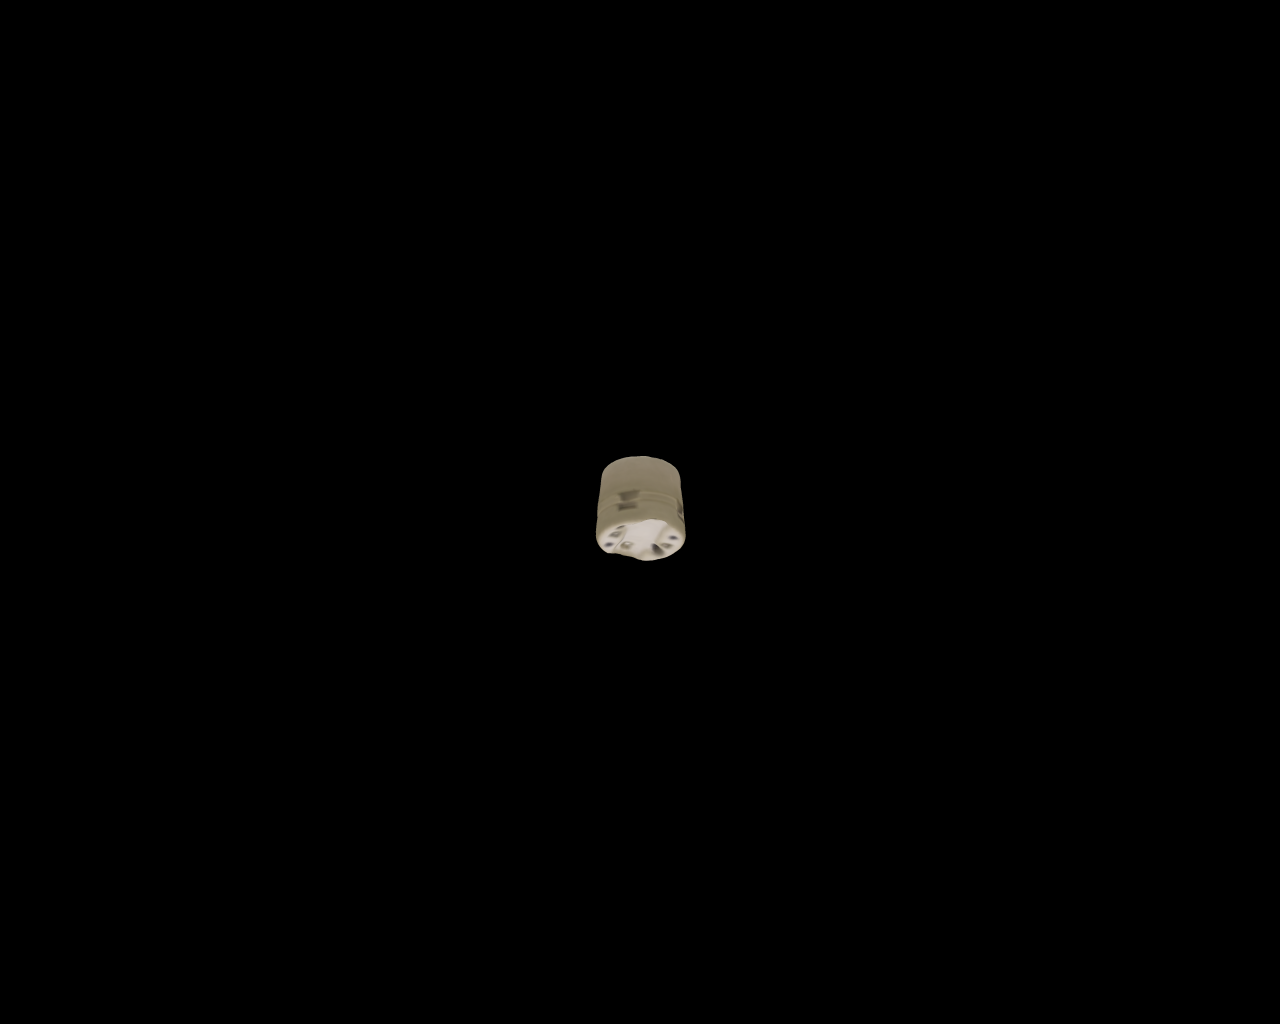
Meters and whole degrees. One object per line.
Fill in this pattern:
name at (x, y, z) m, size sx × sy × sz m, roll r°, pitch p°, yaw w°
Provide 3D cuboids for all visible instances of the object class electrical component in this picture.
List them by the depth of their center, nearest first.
electrical component at (0.001, -0.003, 0.650) m, size 0.055 × 0.047 × 0.055 m, roll 0°, pitch -28°, yaw 0°
